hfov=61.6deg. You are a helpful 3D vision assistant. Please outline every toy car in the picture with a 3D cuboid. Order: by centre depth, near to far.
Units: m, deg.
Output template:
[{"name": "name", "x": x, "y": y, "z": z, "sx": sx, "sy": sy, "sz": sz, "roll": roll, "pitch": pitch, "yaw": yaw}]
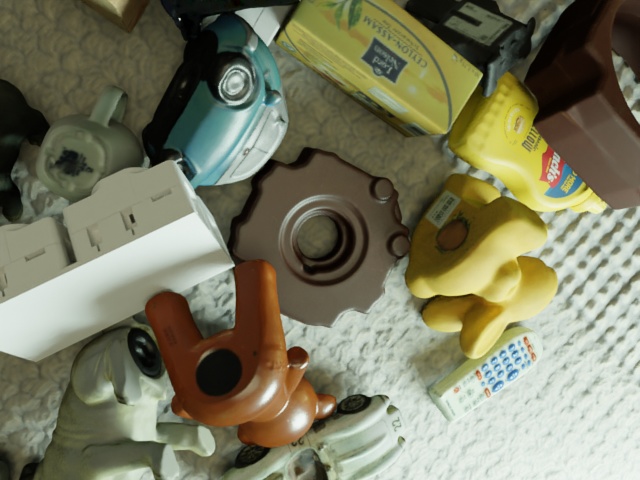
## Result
[{"name": "toy car", "x": -0.082, "y": -0.105, "z": 0.473, "sx": 0.103, "sy": 0.109, "sz": 0.161, "roll": 22, "pitch": 106, "yaw": -35}, {"name": "toy car", "x": -0.003, "y": 0.228, "z": 0.557, "sx": 0.202, "sy": 0.056, "sz": 0.073, "roll": -23, "pitch": 103, "yaw": -9}]

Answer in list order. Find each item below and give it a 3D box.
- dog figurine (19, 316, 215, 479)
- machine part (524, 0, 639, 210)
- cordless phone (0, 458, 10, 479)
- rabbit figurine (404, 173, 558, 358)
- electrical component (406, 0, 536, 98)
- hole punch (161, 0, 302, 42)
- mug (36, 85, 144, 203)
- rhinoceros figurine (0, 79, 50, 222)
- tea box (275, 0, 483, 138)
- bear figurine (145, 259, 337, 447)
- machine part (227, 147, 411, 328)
[{"name": "dog figurine", "x": -0.218, "y": 0.174, "z": 0.488, "sx": 0.191, "sy": 0.121, "sz": 0.172, "roll": -26, "pitch": 69, "yaw": 9}, {"name": "machine part", "x": 0.314, "y": -0.147, "z": 0.536, "sx": 0.201, "sy": 0.087, "sz": 0.201, "roll": 40, "pitch": 66, "yaw": -11}, {"name": "cordless phone", "x": -0.329, "y": 0.267, "z": 0.421, "sx": 0.089, "sy": 0.184, "sz": 0.146, "roll": 12, "pitch": 95, "yaw": -10}, {"name": "rabbit figurine", "x": 0.178, "y": 0.039, "z": 0.549, "sx": 0.173, "sy": 0.122, "sz": 0.162, "roll": 27, "pitch": 94, "yaw": -34}, {"name": "electrical component", "x": 0.139, "y": -0.201, "z": 0.528, "sx": 0.119, "sy": 0.047, "sz": 0.075, "roll": 34, "pitch": 73, "yaw": 26}, {"name": "hole punch", "x": -0.069, "y": -0.235, "z": 0.399, "sx": 0.116, "sy": 0.092, "sz": 0.142, "roll": -7, "pitch": 128, "yaw": 0}, {"name": "mug", "x": -0.186, "y": -0.075, "z": 0.447, "sx": 0.081, "sy": 0.107, "sz": 0.109, "roll": 28, "pitch": 93, "yaw": -17}, {"name": "rhinoceros figurine", "x": -0.285, "y": -0.038, "z": 0.428, "sx": 0.073, "sy": 0.112, "sz": 0.190, "roll": 24, "pitch": 86, "yaw": -18}, {"name": "tea box", "x": 0.050, "y": -0.169, "z": 0.495, "sx": 0.169, "sy": 0.098, "sz": 0.068, "roll": 33, "pitch": 90, "yaw": -17}, {"name": "bear figurine", "x": -0.059, "y": 0.119, "z": 0.496, "sx": 0.120, "sy": 0.195, "sz": 0.132, "roll": -21, "pitch": 65, "yaw": 5}, {"name": "machine part", "x": -0.001, "y": -0.002, "z": 0.528, "sx": 0.179, "sy": 0.056, "sz": 0.179, "roll": -2, "pitch": 99, "yaw": -12}]
